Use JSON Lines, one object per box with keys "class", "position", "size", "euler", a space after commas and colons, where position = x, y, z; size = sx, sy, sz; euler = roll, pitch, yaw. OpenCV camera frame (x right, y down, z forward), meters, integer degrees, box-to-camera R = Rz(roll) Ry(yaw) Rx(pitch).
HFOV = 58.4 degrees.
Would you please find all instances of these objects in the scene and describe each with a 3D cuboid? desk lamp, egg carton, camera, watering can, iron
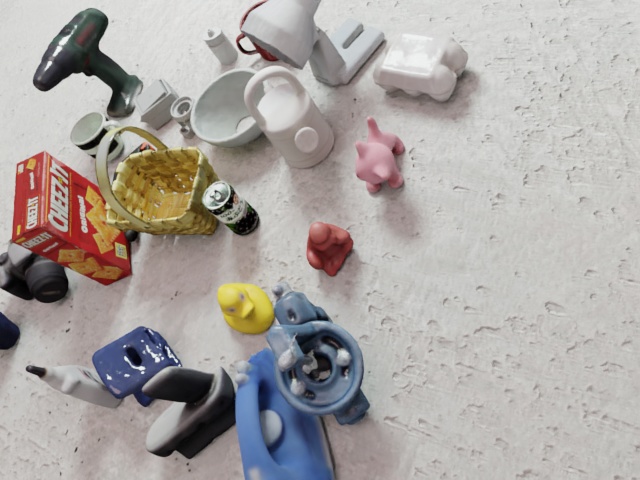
{"class": "desk lamp", "position": [-0.014, -0.367, 0.995], "size": [0.117, 0.214, 0.203], "euler": [36, 84, 33]}
{"class": "egg carton", "position": [0.168, -0.293, 0.964], "size": [0.149, 0.070, 0.107], "euler": [19, 75, 30]}
{"class": "camera", "position": [-0.549, 0.061, 1.093], "size": [0.143, 0.101, 0.136], "euler": [-40, 57, 2]}
{"class": "watering can", "position": [-0.050, -0.206, 0.944], "size": [0.172, 0.195, 0.101], "euler": [30, 81, 32]}
{"class": "iron", "position": [-0.074, 0.247, 0.767], "size": [0.118, 0.142, 0.258], "euler": [-25, 58, 11]}

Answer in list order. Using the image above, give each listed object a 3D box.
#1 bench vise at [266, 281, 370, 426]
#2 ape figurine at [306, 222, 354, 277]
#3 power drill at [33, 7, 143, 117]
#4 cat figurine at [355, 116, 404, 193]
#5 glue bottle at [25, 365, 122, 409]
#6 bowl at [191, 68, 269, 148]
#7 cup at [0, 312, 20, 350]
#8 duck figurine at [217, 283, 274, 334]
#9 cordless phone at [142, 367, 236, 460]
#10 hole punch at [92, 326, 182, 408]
{"class": "bench vise", "position": [-0.033, 0.141, 0.753], "size": [0.121, 0.220, 0.206], "euler": [-49, 57, -4]}
{"class": "ape figurine", "position": [0.008, 0.003, 0.878], "size": [0.077, 0.092, 0.076], "euler": [-22, 59, 13]}
{"class": "power drill", "position": [-0.474, -0.354, 1.196], "size": [0.075, 0.209, 0.230], "euler": [1, 67, 25]}
{"class": "cat figurine", "position": [0.087, -0.132, 0.894], "size": [0.067, 0.118, 0.128], "euler": [-9, 63, 20]}
{"class": "glue bottle", "position": [-0.390, 0.222, 0.901], "size": [0.077, 0.174, 0.037], "euler": [26, 78, 32]}
{"class": "bowl", "position": [-0.153, -0.235, 1.076], "size": [0.167, 0.075, 0.167], "euler": [-10, 62, 20]}
{"class": "cup", "position": [-0.629, 0.170, 1.079], "size": [0.117, 0.095, 0.092], "euler": [6, 69, 26]}
{"class": "duck figurine", "position": [-0.130, 0.098, 0.898], "size": [0.104, 0.086, 0.077], "euler": [33, 82, 33]}
{"class": "cordless phone", "position": [-0.210, 0.234, 0.807], "size": [0.147, 0.186, 0.094], "euler": [-43, 56, 0]}
{"class": "hole punch", "position": [-0.294, 0.196, 0.920], "size": [0.101, 0.091, 0.108], "euler": [-47, 57, -3]}
